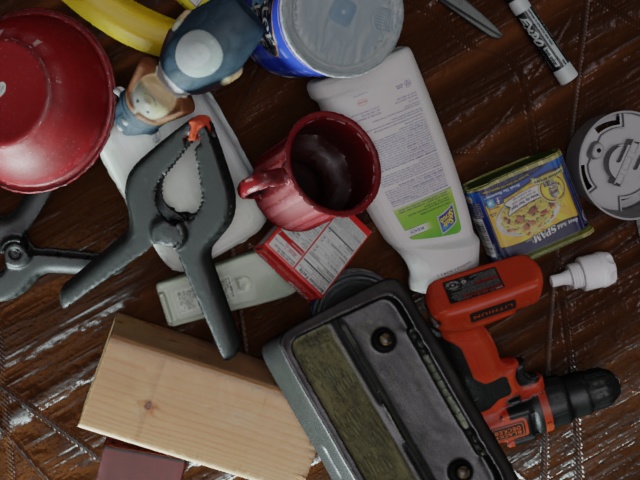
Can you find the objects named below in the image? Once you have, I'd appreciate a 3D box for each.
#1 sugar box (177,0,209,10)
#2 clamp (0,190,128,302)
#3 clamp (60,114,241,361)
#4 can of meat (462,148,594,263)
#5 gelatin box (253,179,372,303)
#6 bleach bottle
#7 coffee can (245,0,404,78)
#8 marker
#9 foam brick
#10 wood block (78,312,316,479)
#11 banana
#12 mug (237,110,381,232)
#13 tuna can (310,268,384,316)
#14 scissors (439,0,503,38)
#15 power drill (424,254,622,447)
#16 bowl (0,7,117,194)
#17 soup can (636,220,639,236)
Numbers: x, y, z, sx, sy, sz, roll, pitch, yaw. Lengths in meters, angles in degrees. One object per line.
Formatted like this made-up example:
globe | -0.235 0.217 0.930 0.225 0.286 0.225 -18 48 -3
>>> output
sugar box | -0.127 -0.271 0.901 0.093 0.048 0.176 -45 77 1
clamp | -0.269 -0.004 0.956 0.171 0.039 0.120 -17 99 -4
clamp | -0.117 -0.001 0.907 0.164 0.036 0.210 24 110 -1
can of meat | 0.192 -0.029 0.997 0.102 0.057 0.084 -23 99 -3
gelatin box | -0.007 0.001 0.976 0.073 0.030 0.089 44 64 -11
bleach bottle | 0.078 -0.044 0.980 0.102 0.068 0.251 -21 103 -3
coffee can | -0.003 -0.188 0.898 0.102 0.140 0.103 -3 99 -18
marker | 0.199 -0.198 0.991 0.020 0.020 0.121 -37 101 0
foam brick | -0.167 0.213 0.994 0.078 0.053 0.051 12 97 -7
wood block | -0.103 0.148 0.973 0.206 0.090 0.091 20 97 -9
banana | -0.182 -0.211 0.925 0.197 0.037 0.070 40 137 -17
mug | -0.017 -0.052 0.914 0.117 0.082 0.093 -15 84 -32
tuna can | 0.034 0.070 1.005 0.086 0.034 0.086 -1 99 -7
scissors | 0.070 -0.235 0.972 0.096 0.016 0.201 -39 101 2
power drill | 0.181 0.108 0.988 0.184 0.057 0.187 -18 120 0
bowl | -0.256 -0.121 0.902 0.162 0.055 0.162 0 90 15
soup can | 0.363 -0.017 1.014 0.102 0.068 0.068 -23 101 -4
